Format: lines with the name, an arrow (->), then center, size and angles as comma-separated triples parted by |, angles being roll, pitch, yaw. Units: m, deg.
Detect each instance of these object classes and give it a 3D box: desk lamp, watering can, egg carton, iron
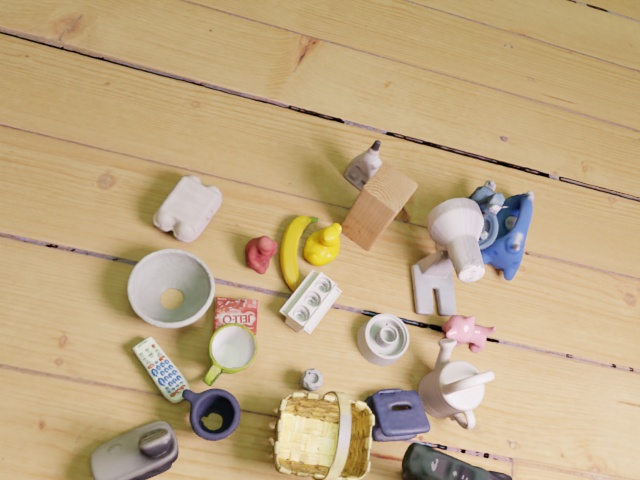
desk lamp -> 0.287, 0.040, 1.258 | 0.118, 0.213, 0.203 | 3, 65, -13
watering can -> 0.274, 0.288, 1.151 | 0.101, 0.194, 0.172 | -31, 76, -25
egg carton -> -0.283, -0.068, 1.241 | 0.107, 0.069, 0.150 | 28, 62, -1
iron -> 0.469, -0.040, 1.383 | 0.118, 0.141, 0.258 | 27, 62, -1

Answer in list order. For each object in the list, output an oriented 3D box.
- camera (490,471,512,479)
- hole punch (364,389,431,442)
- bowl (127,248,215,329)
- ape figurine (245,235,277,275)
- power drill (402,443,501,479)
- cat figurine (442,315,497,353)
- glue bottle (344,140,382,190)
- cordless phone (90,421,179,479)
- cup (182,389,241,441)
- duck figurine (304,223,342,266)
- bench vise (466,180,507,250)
camera -> 0.358, 0.530, 1.113 | 0.143, 0.100, 0.137 | 18, 63, -6
hole punch -> 0.155, 0.349, 1.150 | 0.109, 0.091, 0.101 | -1, 66, -15
bowl -> -0.299, 0.106, 1.153 | 0.167, 0.074, 0.167 | 6, 65, -12
ape figurine -> -0.124, 0.021, 1.228 | 0.078, 0.092, 0.076 | -27, 75, -24
power drill -> 0.246, 0.452, 1.060 | 0.229, 0.208, 0.076 | 26, 62, -1
cat figurine -> 0.321, 0.198, 1.248 | 0.128, 0.117, 0.067 | 6, 64, -12
glue bottle -> 0.111, -0.180, 1.337 | 0.078, 0.173, 0.037 | 42, 63, 7
cordless phone -> -0.314, 0.360, 0.969 | 0.148, 0.185, 0.094 | -22, 73, -22
cup -> -0.208, 0.323, 1.065 | 0.117, 0.095, 0.092 | 34, 62, 3
duck figurine -> 0.012, 0.005, 1.275 | 0.077, 0.086, 0.105 | 38, 62, 5
bench vise -> 0.364, -0.074, 1.327 | 0.121, 0.219, 0.207 | 15, 63, -7
